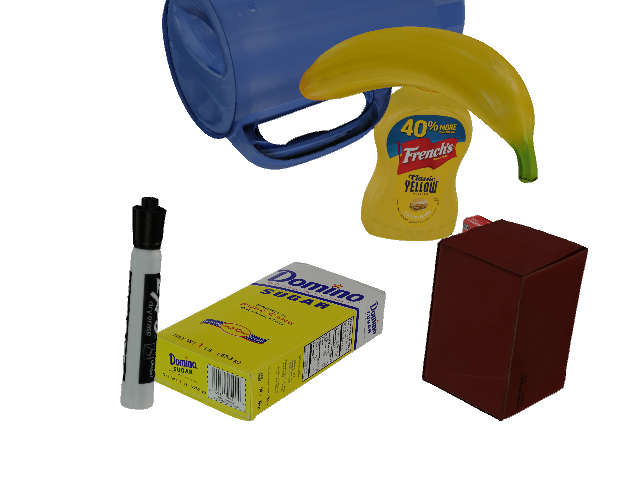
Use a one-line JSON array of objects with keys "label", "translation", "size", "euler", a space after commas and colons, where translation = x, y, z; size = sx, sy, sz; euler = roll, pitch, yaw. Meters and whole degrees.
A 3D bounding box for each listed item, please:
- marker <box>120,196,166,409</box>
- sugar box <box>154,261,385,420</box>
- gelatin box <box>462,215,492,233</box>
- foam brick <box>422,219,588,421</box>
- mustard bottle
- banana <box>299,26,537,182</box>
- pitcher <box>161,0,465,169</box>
[{"label": "marker", "translation": [-0.101, 0.036, 0.606], "size": [0.020, 0.121, 0.020], "euler": [5, 10, -1]}, {"label": "sugar box", "translation": [-0.035, 0.070, 0.815], "size": [0.093, 0.048, 0.175], "euler": [18, 30, 30]}, {"label": "gelatin box", "translation": [0.201, 0.023, 1.274], "size": [0.030, 0.089, 0.073], "euler": [-17, 32, -30]}, {"label": "foam brick", "translation": [0.087, 0.036, 0.512], "size": [0.052, 0.078, 0.051], "euler": [-17, 31, -41]}, {"label": "mustard bottle", "translation": [0.099, -0.095, 1.055], "size": [0.096, 0.192, 0.058], "euler": [2, 27, -10]}, {"label": "banana", "translation": [0.060, -0.098, 0.656], "size": [0.037, 0.069, 0.198], "euler": [17, 8, -47]}, {"label": "pitcher", "translation": [0.002, -0.169, 0.900], "size": [0.242, 0.149, 0.145], "euler": [-19, 36, -25]}]
